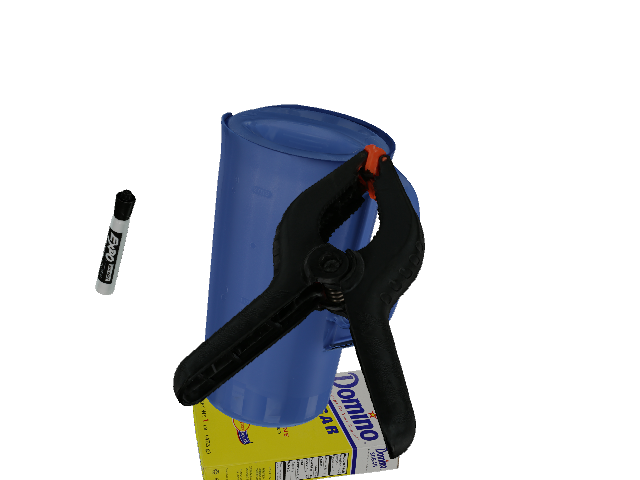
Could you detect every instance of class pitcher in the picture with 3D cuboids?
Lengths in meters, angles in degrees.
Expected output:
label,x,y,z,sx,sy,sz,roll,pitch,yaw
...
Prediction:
label,x,y,z,sx,sy,sz,roll,pitch,yaw
pitcher,-0.019,0.025,0.838,0.145,0.243,0.149,6,23,-10

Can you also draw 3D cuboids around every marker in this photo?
label,x,y,z,sx,sy,sz,roll,pitch,yaw
marker,-0.199,0.002,1.035,0.020,0.121,0.020,14,34,-10

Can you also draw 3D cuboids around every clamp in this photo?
label,x,y,z,sx,sy,sz,roll,pitch,yaw
clamp,0.015,0.029,0.539,0.120,0.171,0.039,22,-26,15

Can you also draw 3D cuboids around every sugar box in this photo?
label,x,y,z,sx,sy,sz,roll,pitch,yaw
sugar box,-0.023,0.170,0.963,0.176,0.048,0.093,-8,43,-8
